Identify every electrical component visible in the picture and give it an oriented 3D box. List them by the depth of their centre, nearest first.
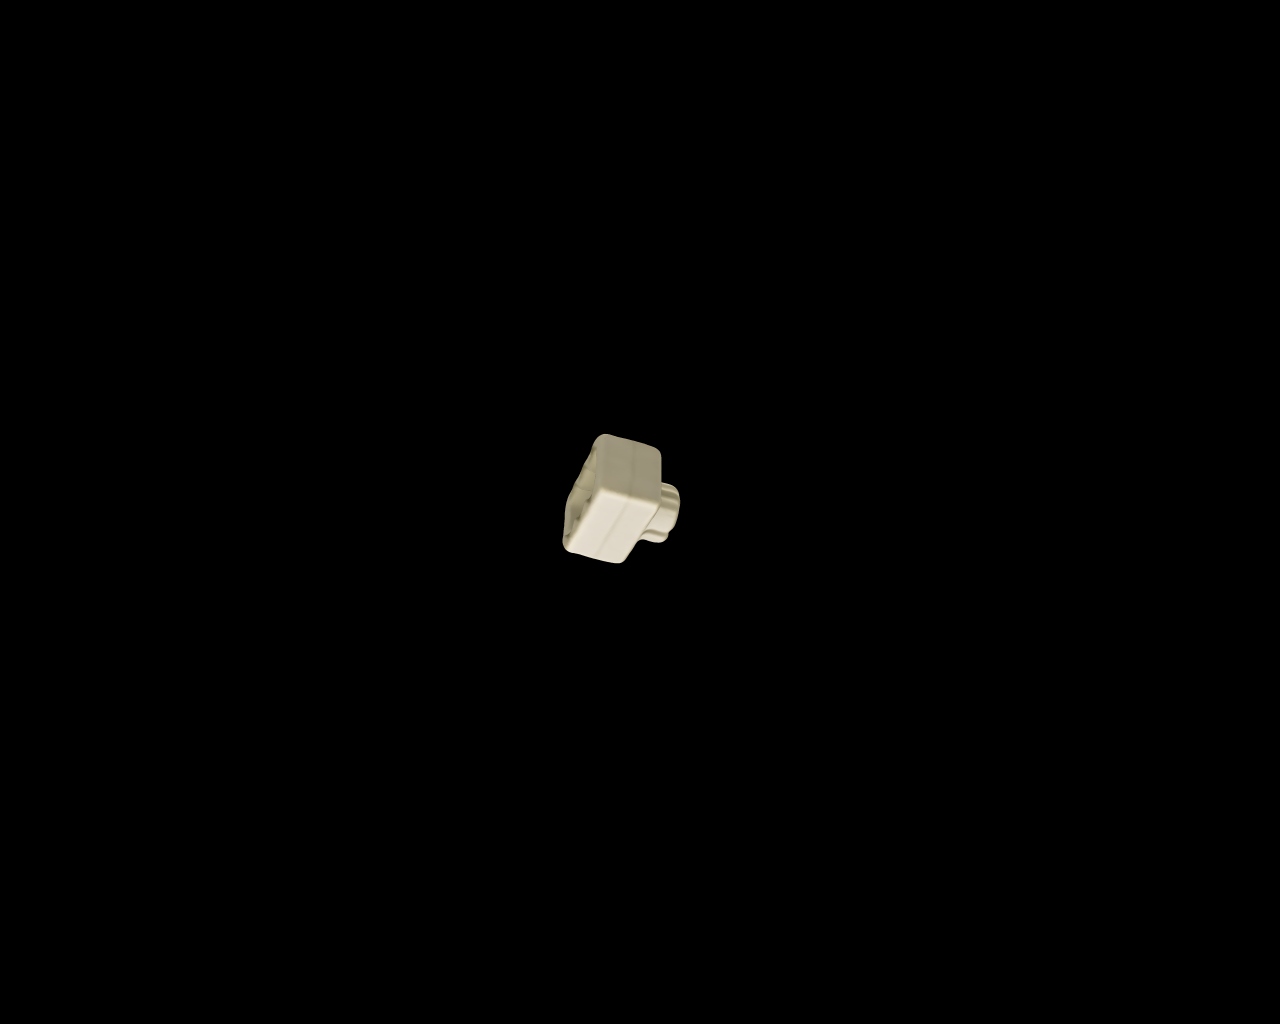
[{"bbox_3d":[0.001,-0.003,0.650,0.077,0.047,0.065,14,-42,-16],"label":"electrical component"}]
